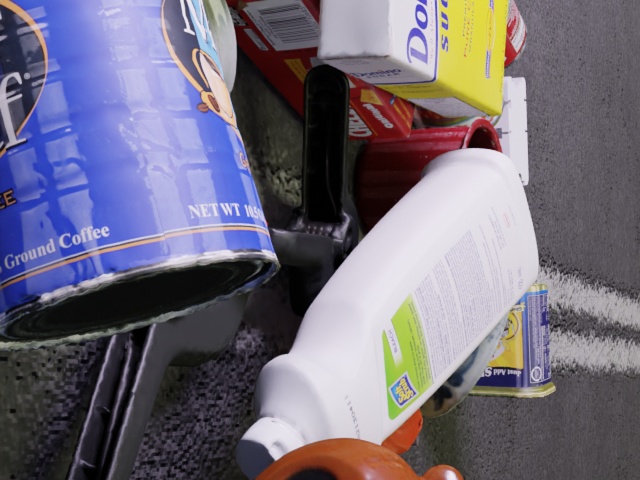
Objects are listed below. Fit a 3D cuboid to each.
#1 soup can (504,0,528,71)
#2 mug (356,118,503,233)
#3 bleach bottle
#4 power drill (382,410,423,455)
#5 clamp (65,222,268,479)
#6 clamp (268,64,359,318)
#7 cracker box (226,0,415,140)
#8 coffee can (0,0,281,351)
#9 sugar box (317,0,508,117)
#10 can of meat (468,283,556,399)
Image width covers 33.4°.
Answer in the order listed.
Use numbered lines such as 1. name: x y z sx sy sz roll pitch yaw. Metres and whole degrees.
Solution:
1. soup can: 0.115 -0.181 0.832 0.102 0.069 0.068 42 54 -54
2. mug: 0.082 -0.031 0.756 0.117 0.082 0.093 45 52 -53
3. bleach bottle: 0.037 0.043 0.590 0.250 0.068 0.102 -39 117 -45
4. power drill: -0.006 0.142 0.621 0.187 0.057 0.184 -63 142 -37
5. clamp: -0.080 0.033 0.489 0.209 0.036 0.164 -20 100 -63
6. clamp: -0.004 0.001 0.601 0.171 0.039 0.120 80 30 -47
7. cracker box: 0.012 -0.189 0.634 0.164 0.072 0.213 42 53 -56
8. coffee can: -0.081 -0.043 0.372 0.102 0.103 0.140 4 68 -62
9. sugar box: 0.058 -0.127 0.590 0.176 0.048 0.093 6 86 -65
10. can of meat: 0.127 0.075 0.824 0.057 0.102 0.084 -3 91 -61
